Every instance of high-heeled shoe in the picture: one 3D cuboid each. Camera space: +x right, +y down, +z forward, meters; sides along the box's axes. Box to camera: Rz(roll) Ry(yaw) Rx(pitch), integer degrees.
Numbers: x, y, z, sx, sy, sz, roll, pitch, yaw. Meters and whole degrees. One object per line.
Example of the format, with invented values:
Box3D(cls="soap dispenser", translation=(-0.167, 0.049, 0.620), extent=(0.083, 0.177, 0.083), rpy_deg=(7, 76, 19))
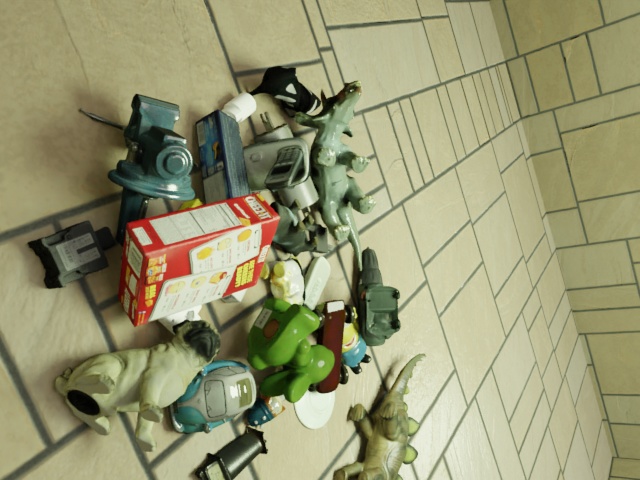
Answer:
Box3D(cls="high-heeled shoe", translation=(-0.038, -0.317, 1.125), extent=(0.248, 0.145, 0.086), rpy_deg=(-13, 93, -51))

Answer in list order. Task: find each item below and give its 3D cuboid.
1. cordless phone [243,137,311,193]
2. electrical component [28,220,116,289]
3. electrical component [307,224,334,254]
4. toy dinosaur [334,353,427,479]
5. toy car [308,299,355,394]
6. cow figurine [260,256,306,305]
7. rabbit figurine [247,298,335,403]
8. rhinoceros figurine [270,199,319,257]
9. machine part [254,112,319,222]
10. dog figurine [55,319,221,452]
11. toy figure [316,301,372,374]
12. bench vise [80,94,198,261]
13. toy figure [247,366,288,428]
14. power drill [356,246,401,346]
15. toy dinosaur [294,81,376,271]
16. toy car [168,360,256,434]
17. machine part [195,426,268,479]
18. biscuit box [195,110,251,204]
Box3D(cls="cordless phone", translation=(-0.095, -0.117, 0.973), extent=(0.184, 0.147, 0.088), rpy_deg=(-73, 153, -64))
Box3D(cls="electrical component", translation=(-0.332, 0.014, 0.750), extent=(0.119, 0.048, 0.074), rpy_deg=(-27, 103, -50))
Box3D(cls="electrical component", translation=(-0.002, -0.004, 1.190), extent=(0.094, 0.021, 0.063), rpy_deg=(15, 69, -49))
Box3D(cls="toy dinosaur", translation=(0.151, 0.438, 1.214), extent=(0.198, 0.105, 0.471), rpy_deg=(53, 53, -40))
Box3D(cls="toy car", translation=(0.017, 0.209, 1.061), extent=(0.089, 0.053, 0.202), rpy_deg=(-5, 107, -25))
Box3D(cls="cow figurine", translation=(-0.060, 0.118, 1.055), extent=(0.098, 0.068, 0.167), rpy_deg=(-10, 90, -59))
Box3D(cls="rabbit figurine", translation=(-0.038, 0.206, 0.946), extent=(0.170, 0.121, 0.159), rpy_deg=(43, 60, -33))
Box3D(cls="rhinoceros figurine", translation=(-0.080, -0.026, 1.037), extent=(0.190, 0.112, 0.073), rpy_deg=(35, 37, -57))
Box3D(cls="machine part", translation=(-0.068, -0.145, 1.099), extent=(0.079, 0.079, 0.243), rpy_deg=(-43, 115, -48))
Box3D(cls="dog figurine", translation=(-0.249, 0.174, 0.768), extent=(0.172, 0.121, 0.191), rpy_deg=(31, 37, -6))
Box3D(cls="toy figure", translation=(0.044, 0.209, 1.150), extent=(0.180, 0.089, 0.082), rpy_deg=(61, 41, -34))
Box3D(cls="bench vise", translation=(-0.262, -0.085, 0.790), extent=(0.129, 0.224, 0.240), rpy_deg=(4, 108, -47))
Box3D(cls="toy figure", translation=(-0.079, 0.280, 0.995), extent=(0.064, 0.058, 0.154), rpy_deg=(42, 47, -3))
Box3D(cls="power drill", translation=(0.121, 0.131, 1.205), extent=(0.086, 0.207, 0.232), rpy_deg=(-1, 90, -9))
Box3D(cls="toy dinosaur", translation=(0.030, -0.136, 1.172), extent=(0.131, 0.192, 0.404), rpy_deg=(-12, 124, -13))
Box3D(cls="toy car", translation=(-0.158, 0.249, 0.866), extent=(0.161, 0.103, 0.109), rpy_deg=(1, 81, -50))
Box3D(cls="machine part", translation=(-0.145, 0.375, 0.904), extent=(0.139, 0.039, 0.084), rpy_deg=(-34, 100, -48))
Box3D(cls="biscuit box", translation=(-0.169, -0.126, 0.942), extent=(0.062, 0.059, 0.202), rpy_deg=(22, 51, -55))
